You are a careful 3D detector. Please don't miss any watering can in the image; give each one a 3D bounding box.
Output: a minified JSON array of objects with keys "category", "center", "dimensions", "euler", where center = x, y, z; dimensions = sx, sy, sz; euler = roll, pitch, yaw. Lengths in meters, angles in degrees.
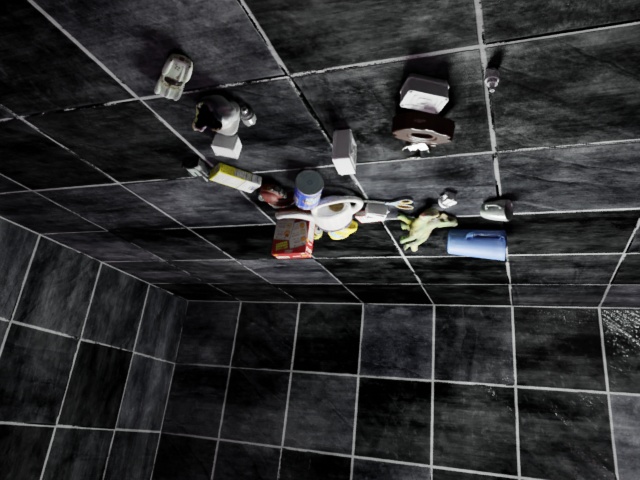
[{"category":"watering can","center":[0.006,-0.105,2.081],"dimensions":[0.347,0.106,0.220],"euler":[-12,156,4]}]

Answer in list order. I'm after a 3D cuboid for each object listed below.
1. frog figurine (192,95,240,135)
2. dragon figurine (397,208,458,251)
[{"category":"frog figurine","center":[-0.292,-0.372,1.535],"dimensions":[0.136,0.122,0.161],"euler":[-18,-175,31]},{"category":"dragon figurine","center":[0.460,-0.042,2.173],"dimensions":[0.242,0.124,0.405],"euler":[-11,159,19]}]
